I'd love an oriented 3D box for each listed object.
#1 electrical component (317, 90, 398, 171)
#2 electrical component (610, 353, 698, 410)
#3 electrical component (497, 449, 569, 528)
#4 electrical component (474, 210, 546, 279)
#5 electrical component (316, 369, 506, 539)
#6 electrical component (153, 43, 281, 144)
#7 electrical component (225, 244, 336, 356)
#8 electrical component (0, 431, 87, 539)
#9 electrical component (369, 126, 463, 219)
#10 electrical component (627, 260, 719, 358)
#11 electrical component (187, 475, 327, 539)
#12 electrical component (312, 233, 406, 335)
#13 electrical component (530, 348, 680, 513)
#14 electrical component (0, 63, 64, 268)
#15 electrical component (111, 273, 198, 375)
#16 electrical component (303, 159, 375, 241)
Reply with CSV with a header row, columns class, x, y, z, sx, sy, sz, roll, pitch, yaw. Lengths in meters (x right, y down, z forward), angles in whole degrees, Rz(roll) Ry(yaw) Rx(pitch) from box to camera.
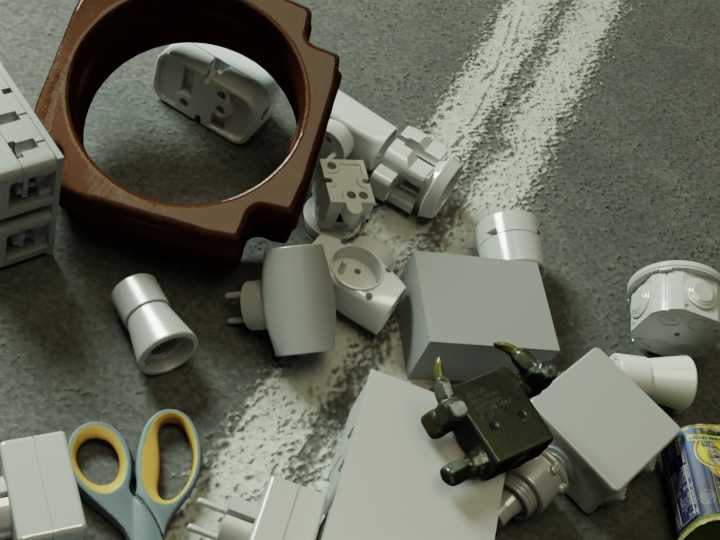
class,x,y,z,sx,sy,sz,roll,pitch,yaw
electrical component,-0.019,-0.113,0.913,0.077,0.044,0.079,34,49,7
electrical component,0.228,0.086,0.854,0.065,0.044,0.044,7,51,-10
electrical component,0.112,0.154,0.754,0.048,0.048,0.062,43,58,15
electrical component,0.125,-0.014,0.885,0.055,0.055,0.047,6,56,-17
electrical component,0.027,0.171,0.697,0.105,0.060,0.186,21,49,-4
electrical component,-0.117,-0.158,0.905,0.095,0.053,0.059,31,49,5
electrical component,-0.061,0.024,0.782,0.079,0.043,0.077,-7,88,17
electrical component,-0.209,0.141,0.639,0.077,0.047,0.065,-7,57,-25
electrical component,0.050,-0.080,0.905,0.057,0.058,0.078,32,49,9
electrical component,0.260,0.032,0.883,0.080,0.080,0.051,17,54,-8
electrical component,-0.069,0.165,0.673,0.077,0.047,0.065,21,49,-4
electrical component,0.000,0.000,0.832,0.077,0.044,0.079,32,49,6
electrical component,0.173,0.120,0.800,0.100,0.048,0.099,-31,69,-36
electrical component,-0.285,-0.102,0.763,0.060,0.105,0.186,-23,64,-33
electrical component,-0.147,0.035,0.752,0.044,0.044,0.065,-16,56,-30
electrical component,-0.018,-0.053,0.859,0.048,0.055,0.066,0,54,-21
